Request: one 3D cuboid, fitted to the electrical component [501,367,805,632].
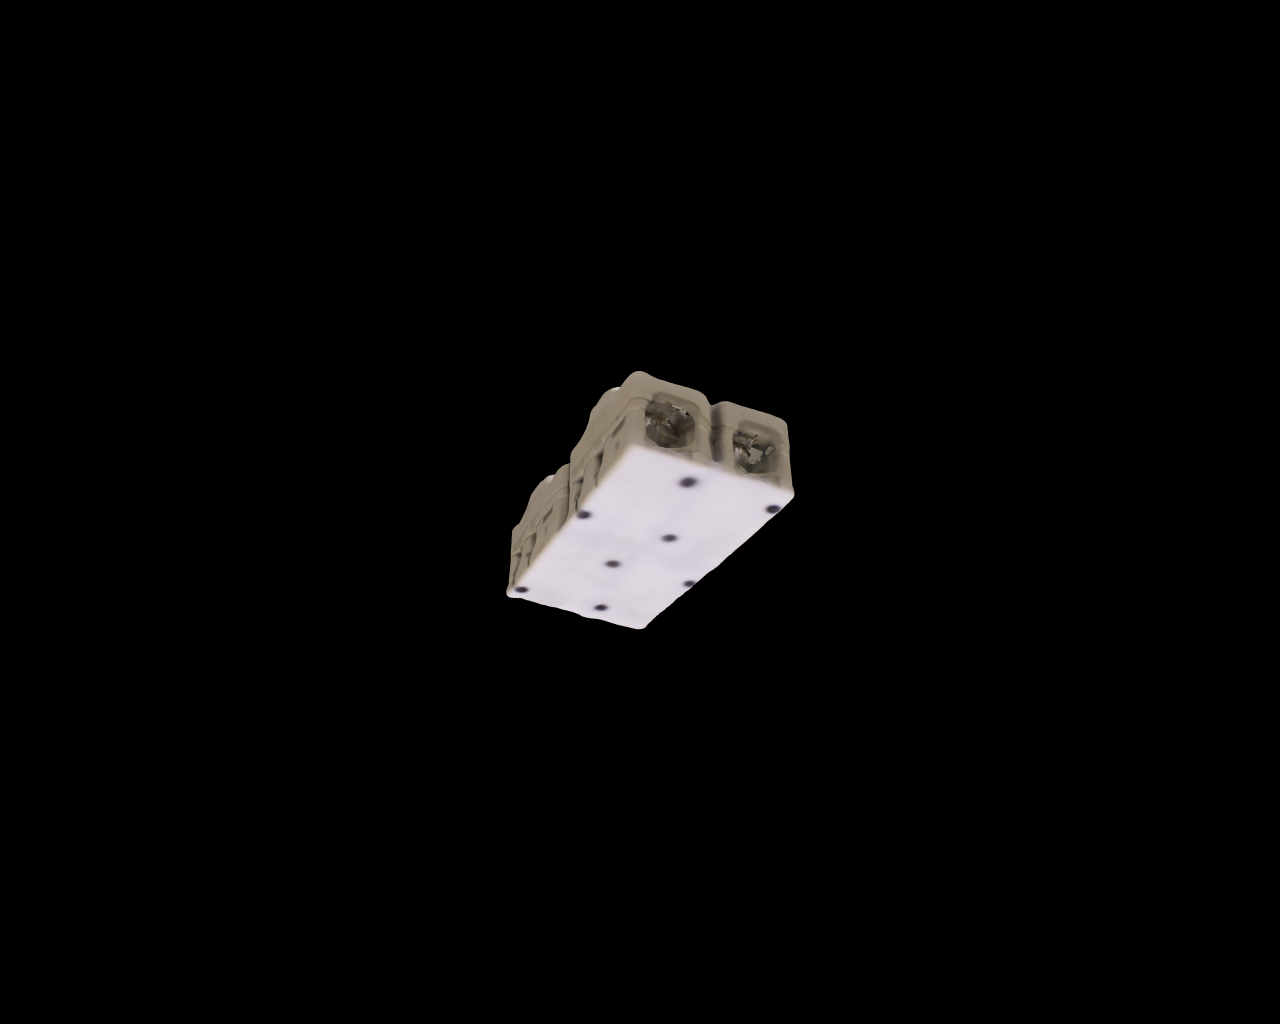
[{"bbox_3d":[0.001,-0.003,0.650,0.105,0.060,0.186,16,-37,-22],"label":"electrical component"}]
